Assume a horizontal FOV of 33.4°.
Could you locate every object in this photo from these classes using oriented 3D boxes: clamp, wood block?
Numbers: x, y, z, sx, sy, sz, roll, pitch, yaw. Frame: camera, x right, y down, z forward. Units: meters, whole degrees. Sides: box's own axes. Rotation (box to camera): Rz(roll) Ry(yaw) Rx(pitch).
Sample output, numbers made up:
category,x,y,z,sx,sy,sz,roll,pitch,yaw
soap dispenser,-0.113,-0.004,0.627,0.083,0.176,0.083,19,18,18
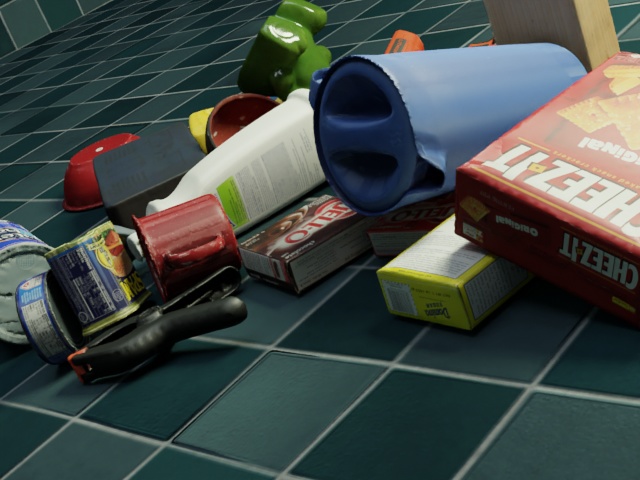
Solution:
category,x,y,z,sx,sy,sz,roll,pitch,yaw
clamp,-0.138,0.074,0.949,0.171,0.039,0.120,-21,10,8
wood block,0.226,-0.213,1.036,0.091,0.206,0.090,-5,28,35

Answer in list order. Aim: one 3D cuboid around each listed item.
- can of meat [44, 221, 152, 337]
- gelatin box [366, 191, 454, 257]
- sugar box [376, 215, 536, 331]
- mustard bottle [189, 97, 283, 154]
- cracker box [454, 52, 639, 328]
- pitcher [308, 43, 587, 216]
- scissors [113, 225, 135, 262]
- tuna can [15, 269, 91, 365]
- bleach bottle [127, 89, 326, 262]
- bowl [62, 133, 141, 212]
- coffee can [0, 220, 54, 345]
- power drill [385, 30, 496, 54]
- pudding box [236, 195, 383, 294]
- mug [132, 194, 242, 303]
category,x,y,z,sx,sy,sz,roll,pitch,yaw
can of meat,-0.209,0.034,1.007,0.057,0.084,0.102,-26,6,7
gelatin box,0.097,-0.016,0.944,0.089,0.030,0.073,-2,30,40
sugar box,0.138,0.004,0.845,0.176,0.048,0.094,-32,24,-31
mustard bottle,-0.076,-0.170,1.412,0.191,0.058,0.096,-21,21,3
cracker box,0.228,-0.050,0.784,0.213,0.072,0.164,-35,46,-30
pitcher,0.117,-0.114,0.944,0.242,0.149,0.145,-14,-6,-35
scissors,-0.181,-0.014,1.118,0.201,0.096,0.016,-39,65,-15
tuna can,-0.247,0.072,0.989,0.034,0.086,0.086,-22,22,5
bleach bottle,-0.093,-0.059,1.118,0.250,0.102,0.068,-33,29,-23
bowl,-0.288,-0.101,1.455,0.162,0.055,0.162,-19,22,8
coffee can,-0.319,0.041,1.102,0.102,0.103,0.140,-31,24,-21
power drill,0.175,-0.226,1.268,0.188,0.057,0.184,-5,36,26
pudding box,-0.007,0.001,0.988,0.113,0.039,0.090,-33,25,-25
mug,-0.123,0.007,1.013,0.081,0.093,0.117,-21,8,-12
